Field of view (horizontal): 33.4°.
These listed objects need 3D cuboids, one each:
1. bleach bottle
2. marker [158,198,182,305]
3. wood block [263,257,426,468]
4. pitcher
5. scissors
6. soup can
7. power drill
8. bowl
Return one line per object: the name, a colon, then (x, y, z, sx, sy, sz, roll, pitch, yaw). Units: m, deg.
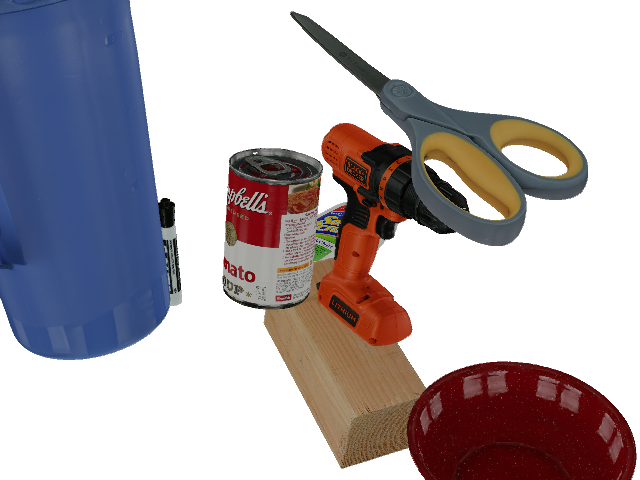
bleach bottle: (0.020, -0.002, 1.329, 0.103, 0.068, 0.250, 16, 36, 27)
marker: (-0.156, 0.012, 1.103, 0.020, 0.121, 0.020, 0, 29, 0)
wood block: (0.023, 0.124, 1.132, 0.090, 0.090, 0.206, -13, 48, -22)
pitcher: (-0.173, -0.045, 0.664, 0.149, 0.243, 0.145, -11, 28, -8)
scissors: (0.062, -0.071, 0.550, 0.096, 0.016, 0.202, -10, 45, -18)
soup can: (-0.036, -0.009, 0.783, 0.068, 0.102, 0.068, 5, 24, -2)
power drill: (0.061, 0.002, 0.999, 0.057, 0.188, 0.185, -12, 34, -32)
bowl: (0.142, 0.160, 0.775, 0.162, 0.055, 0.162, -1, 35, 0)
